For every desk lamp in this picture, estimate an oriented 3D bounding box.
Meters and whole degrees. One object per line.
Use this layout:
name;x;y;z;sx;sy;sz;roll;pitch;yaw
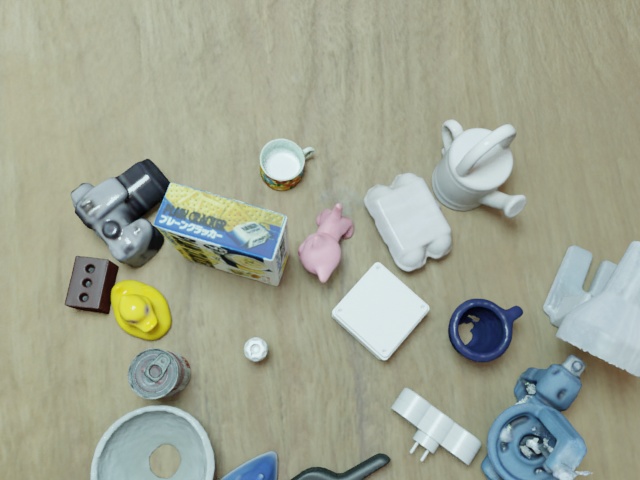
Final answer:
desk lamp;0.408;0.091;0.823;0.118;0.213;0.203;26;77;4

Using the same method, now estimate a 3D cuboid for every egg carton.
egg carton;0.142;-0.030;0.912;0.107;0.069;0.150;-26;79;-8

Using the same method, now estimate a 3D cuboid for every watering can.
watering can;0.247;-0.113;0.873;0.173;0.194;0.101;35;78;6

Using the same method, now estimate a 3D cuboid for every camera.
camera;-0.290;-0.053;0.880;0.137;0.101;0.143;-41;82;-11

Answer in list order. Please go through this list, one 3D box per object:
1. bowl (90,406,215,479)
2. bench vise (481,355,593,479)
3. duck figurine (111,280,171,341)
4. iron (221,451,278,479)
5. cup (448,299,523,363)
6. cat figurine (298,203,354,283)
bowl;-0.228;0.318;0.809;0.167;0.075;0.167;1;77;-3
bench vise;0.302;0.246;0.778;0.121;0.220;0.207;16;77;1
duck figurine;-0.274;0.101;0.852;0.077;0.086;0.104;-42;82;-11
iron;-0.137;0.402;0.760;0.118;0.141;0.258;33;77;5
cup;0.242;0.133;0.865;0.118;0.095;0.091;-26;79;-8
cat figurine;0.008;0.003;0.872;0.067;0.118;0.128;23;77;3
